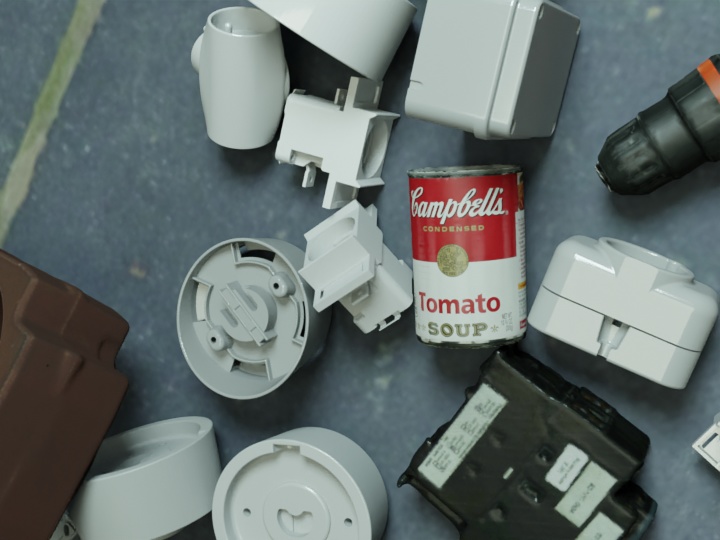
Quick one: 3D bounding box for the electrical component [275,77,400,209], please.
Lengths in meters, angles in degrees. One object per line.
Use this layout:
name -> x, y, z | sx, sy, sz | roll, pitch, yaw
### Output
electrical component -> -0.016, -0.082, 0.668 | 0.064, 0.042, 0.081 | 18, 102, 18

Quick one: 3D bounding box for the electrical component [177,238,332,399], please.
electrical component -> -0.068, 0.028, 0.690 | 0.099, 0.064, 0.099 | 3, 98, 20

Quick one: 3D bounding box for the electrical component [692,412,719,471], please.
electrical component -> 0.255, 0.115, 0.585 | 0.121, 0.063, 0.078 | 43, 109, 10

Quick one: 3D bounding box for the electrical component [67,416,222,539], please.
electrical component -> -0.141, 0.145, 0.713 | 0.108, 0.108, 0.060 | -13, 99, 21

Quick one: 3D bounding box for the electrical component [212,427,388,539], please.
electrical component -> -0.034, 0.154, 0.697 | 0.108, 0.060, 0.108 | 3, 98, 20

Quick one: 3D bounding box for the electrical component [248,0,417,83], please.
electrical component -> -0.017, -0.164, 0.625 | 0.108, 0.108, 0.060 | 36, 101, 12

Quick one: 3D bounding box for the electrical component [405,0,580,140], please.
electrical component -> 0.076, -0.114, 0.592 | 0.057, 0.113, 0.078 | 17, 103, 20

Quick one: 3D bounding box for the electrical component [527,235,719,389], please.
electrical component -> 0.152, 0.019, 0.614 | 0.095, 0.054, 0.059 | 24, 105, 15

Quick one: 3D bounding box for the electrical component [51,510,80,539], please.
electrical component -> -0.232, 0.160, 0.769 | 0.096, 0.061, 0.061 | 45, 109, 9

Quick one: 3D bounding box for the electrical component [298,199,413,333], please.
electrical component -> 0.000, 0.000, 0.657 | 0.042, 0.081, 0.064 | -34, 114, 21

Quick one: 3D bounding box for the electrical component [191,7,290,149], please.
electrical component -> -0.081, -0.129, 0.680 | 0.079, 0.044, 0.077 | 48, 143, 42
